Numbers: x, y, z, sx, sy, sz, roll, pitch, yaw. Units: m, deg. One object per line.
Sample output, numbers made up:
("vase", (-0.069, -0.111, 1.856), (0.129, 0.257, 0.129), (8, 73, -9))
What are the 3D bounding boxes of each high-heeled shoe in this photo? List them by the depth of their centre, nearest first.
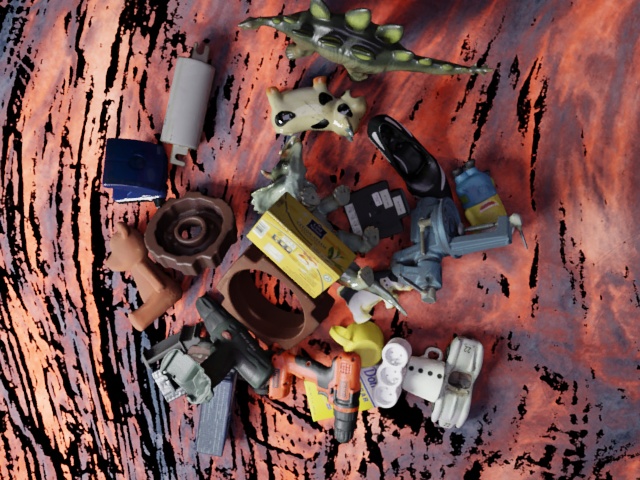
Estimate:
("high-heeled shoe", (0.188, -0.147, 1.044), (0.249, 0.145, 0.086), (43, 95, -2))

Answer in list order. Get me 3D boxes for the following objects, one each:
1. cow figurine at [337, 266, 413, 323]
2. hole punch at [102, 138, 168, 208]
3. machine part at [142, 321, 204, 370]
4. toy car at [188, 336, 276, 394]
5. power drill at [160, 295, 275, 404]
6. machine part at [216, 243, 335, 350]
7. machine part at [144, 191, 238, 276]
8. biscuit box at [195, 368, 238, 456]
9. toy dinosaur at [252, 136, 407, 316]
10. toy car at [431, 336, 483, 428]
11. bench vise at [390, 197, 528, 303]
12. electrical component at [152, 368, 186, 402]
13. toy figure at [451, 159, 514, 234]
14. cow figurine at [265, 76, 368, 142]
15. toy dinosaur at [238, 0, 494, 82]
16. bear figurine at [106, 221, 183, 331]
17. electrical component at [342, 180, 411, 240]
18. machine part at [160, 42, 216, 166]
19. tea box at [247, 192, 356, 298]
("cow figurine", (0.124, 0.094, 1.111), (0.167, 0.068, 0.098), (-32, 89, 2))
("hole punch", (-0.364, -0.138, 1.059), (0.116, 0.092, 0.142), (-4, 67, 1))
("machine part", (-0.308, 0.220, 1.120), (0.139, 0.084, 0.039), (-27, 117, 5))
("toy car", (-0.185, 0.265, 1.137), (0.202, 0.053, 0.089), (13, 99, -2))
("power drill", (-0.210, 0.213, 1.037), (0.232, 0.207, 0.086), (41, 109, 11))
("machine part", (-0.087, 0.104, 1.056), (0.201, 0.087, 0.201), (42, 135, -2))
("machine part", (-0.252, -0.014, 1.062), (0.179, 0.056, 0.179), (-2, 57, 2))
("biscuit box", (-0.216, 0.352, 1.114), (0.063, 0.059, 0.202), (11, 113, -1))
("toy dinosaur", (0.004, -0.001, 1.055), (0.131, 0.192, 0.404), (-35, 102, -34))
("toy car", (0.290, 0.302, 1.135), (0.073, 0.056, 0.201), (13, 95, -1))
("bench vise", (0.252, 0.005, 0.997), (0.241, 0.224, 0.128), (-12, 134, 30))
("electrical component", (-0.306, 0.290, 1.105), (0.048, 0.119, 0.074), (-28, 98, 3))
("toy figure", (0.330, -0.072, 1.085), (0.082, 0.089, 0.180), (-30, 85, 28))
("cow figurine", (-0.001, -0.251, 1.066), (0.195, 0.085, 0.127), (-10, 90, -1))
("toy dinosaur", (0.076, -0.359, 0.998), (0.472, 0.198, 0.105), (11, 99, 1))
("bear figurine", (-0.371, 0.069, 1.074), (0.132, 0.120, 0.195), (-43, 98, -21))
("electrical component", (0.115, -0.058, 1.098), (0.134, 0.058, 0.114), (-18, 98, 2))
("machine part", (-0.263, -0.269, 1.068), (0.079, 0.079, 0.243), (15, 96, -1))
("tea box", (-0.033, 0.010, 0.947), (0.169, 0.068, 0.098), (43, 139, -5))
